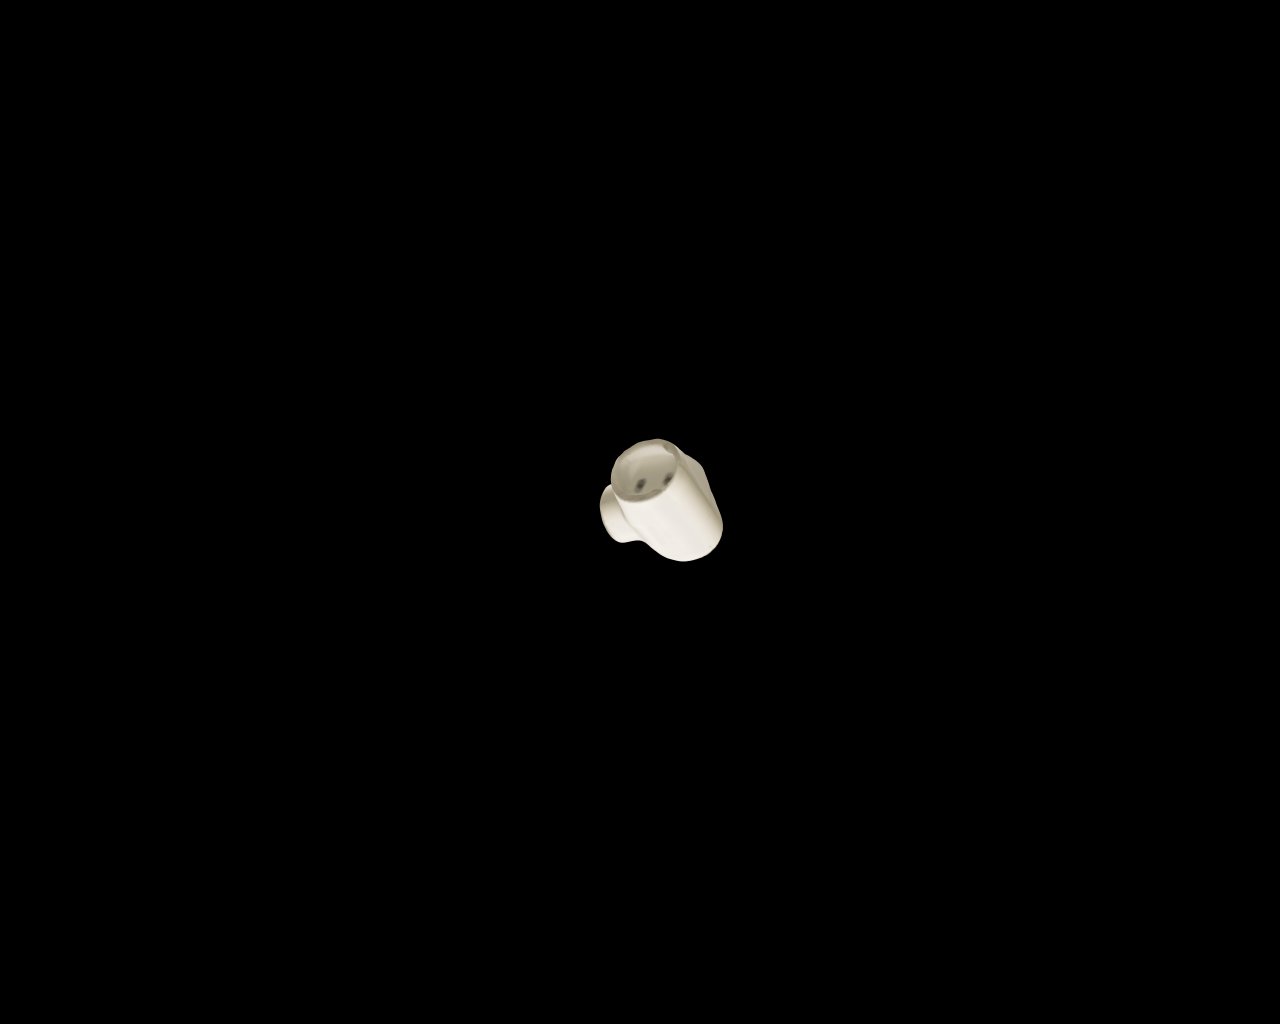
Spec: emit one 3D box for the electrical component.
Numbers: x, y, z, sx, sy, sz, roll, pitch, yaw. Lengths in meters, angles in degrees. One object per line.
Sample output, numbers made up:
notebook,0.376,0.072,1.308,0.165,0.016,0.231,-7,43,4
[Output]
electrical component,0.001,-0.003,0.650,0.079,0.043,0.077,-12,-33,19
